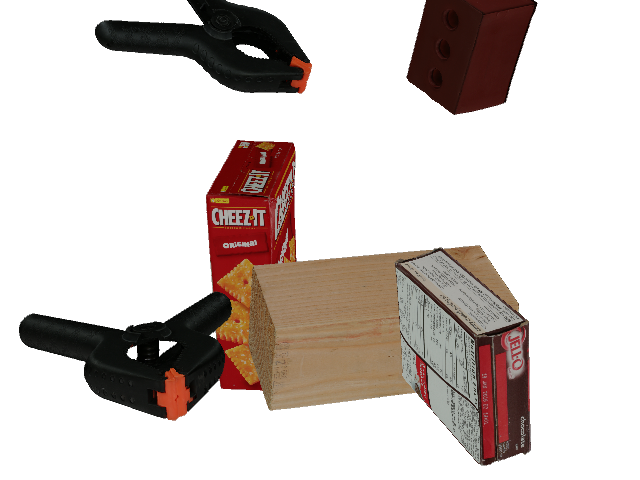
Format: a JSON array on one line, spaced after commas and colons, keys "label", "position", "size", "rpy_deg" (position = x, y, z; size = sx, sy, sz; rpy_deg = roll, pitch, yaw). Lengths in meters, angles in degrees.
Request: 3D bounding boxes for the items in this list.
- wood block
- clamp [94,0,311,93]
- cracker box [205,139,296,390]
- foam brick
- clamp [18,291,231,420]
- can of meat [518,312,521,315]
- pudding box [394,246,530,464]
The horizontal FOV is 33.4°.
[{"label": "wood block", "position": [0.049, 0.072, 0.907], "size": [0.205, 0.090, 0.091], "rpy_deg": [-5, 35, -15]}, {"label": "clamp", "position": [-0.084, -0.177, 0.870], "size": [0.171, 0.120, 0.039], "rpy_deg": [21, -26, -4]}, {"label": "cracker box", "position": [-0.064, 0.022, 1.103], "size": [0.072, 0.214, 0.164], "rpy_deg": [2, 24, 6]}, {"label": "foam brick", "position": [0.099, -0.132, 0.710], "size": [0.051, 0.078, 0.053], "rpy_deg": [-20, 47, -34]}, {"label": "clamp", "position": [-0.114, 0.076, 0.759], "size": [0.164, 0.036, 0.210], "rpy_deg": [-9, 14, -24]}, {"label": "can of meat", "position": [0.169, 0.100, 1.170], "size": [0.057, 0.084, 0.102], "rpy_deg": [-13, 40, -25]}, {"label": "pudding box", "position": [0.085, 0.067, 0.648], "size": [0.039, 0.090, 0.114], "rpy_deg": [-14, 27, -18]}]
